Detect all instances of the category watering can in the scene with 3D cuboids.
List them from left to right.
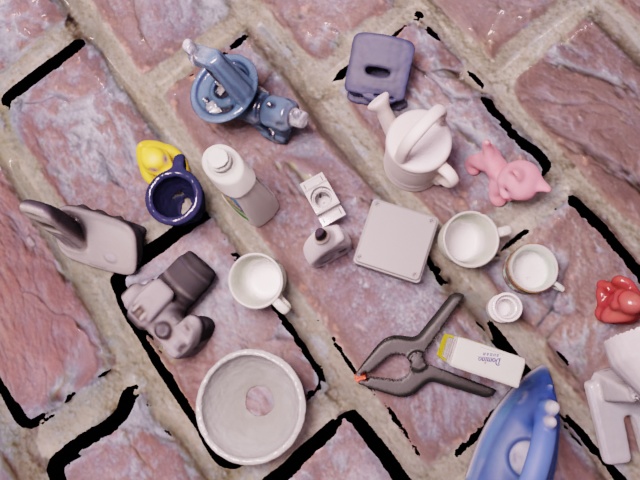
[{"bbox_3d":[0.142,-0.149,0.869,0.172,0.194,0.101,25,83,8],"label":"watering can"}]

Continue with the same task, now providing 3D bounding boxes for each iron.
[{"bbox_3d":[0.293,0.301,0.806,0.118,0.141,0.258,20,82,8],"label":"iron"}]

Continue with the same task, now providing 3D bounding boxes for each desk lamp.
[{"bbox_3d":[0.450,0.211,0.773,0.118,0.213,0.203,-10,79,3],"label":"desk lamp"}]

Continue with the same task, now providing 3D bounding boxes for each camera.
[{"bbox_3d":[-0.222,0.094,0.903,0.143,0.101,0.137,42,86,10],"label":"camera"}]

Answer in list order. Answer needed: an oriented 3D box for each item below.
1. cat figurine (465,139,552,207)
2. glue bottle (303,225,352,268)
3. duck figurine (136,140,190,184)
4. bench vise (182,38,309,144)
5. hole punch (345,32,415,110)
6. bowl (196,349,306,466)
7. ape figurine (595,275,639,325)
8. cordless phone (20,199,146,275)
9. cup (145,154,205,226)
[{"bbox_3d":[0.291,-0.105,0.889,0.067,0.118,0.127,-37,79,-2],"label":"cat figurine"},{"bbox_3d":[0.008,0.003,0.864,0.078,0.173,0.037,-27,79,0],"label":"glue bottle"},{"bbox_3d":[-0.271,-0.131,0.953,0.104,0.086,0.077,44,86,10],"label":"duck figurine"},{"bbox_3d":[-0.118,-0.242,0.892,0.207,0.220,0.121,5,80,6],"label":"bench vise"},{"bbox_3d":[0.100,-0.278,0.947,0.108,0.091,0.101,12,81,7],"label":"hole punch"},{"bbox_3d":[-0.100,0.252,0.879,0.167,0.075,0.167,-1,80,4],"label":"bowl"},{"bbox_3d":[0.452,0.093,0.855,0.078,0.092,0.076,-43,80,-3],"label":"ape figurine"},{"bbox_3d":[-0.365,-0.010,0.889,0.147,0.185,0.094,13,81,7],"label":"cordless phone"},{"bbox_3d":[-0.224,-0.074,0.935,0.091,0.095,0.118,2,80,5],"label":"cup"}]
